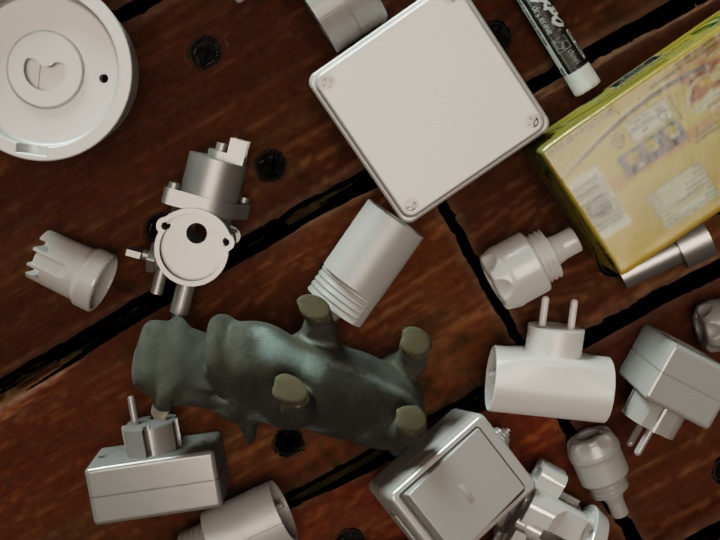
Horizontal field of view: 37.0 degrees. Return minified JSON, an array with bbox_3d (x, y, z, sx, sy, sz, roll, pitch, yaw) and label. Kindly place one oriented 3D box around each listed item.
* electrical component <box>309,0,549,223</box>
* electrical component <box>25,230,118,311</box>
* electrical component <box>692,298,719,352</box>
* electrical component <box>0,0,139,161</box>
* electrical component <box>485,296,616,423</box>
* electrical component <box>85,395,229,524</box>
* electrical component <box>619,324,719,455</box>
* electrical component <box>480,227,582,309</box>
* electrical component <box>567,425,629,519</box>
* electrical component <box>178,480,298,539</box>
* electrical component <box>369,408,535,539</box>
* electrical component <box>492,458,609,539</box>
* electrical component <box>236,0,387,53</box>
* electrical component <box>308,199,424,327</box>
[{"bbox_3d":[0.042,-0.104,0.669,0.109,0.056,0.108,-34,97,4],"label":"electrical component"},{"bbox_3d":[-0.185,-0.001,0.689,0.046,0.040,0.040,25,97,2],"label":"electrical component"},{"bbox_3d":[0.252,0.031,0.703,0.061,0.035,0.035,-14,98,-1],"label":"electrical component"},{"bbox_3d":[-0.188,-0.122,0.660,0.108,0.060,0.108,0,98,-1],"label":"electrical component"},{"bbox_3d":[0.125,0.057,0.699,0.077,0.043,0.079,6,98,-2],"label":"electrical component"},{"bbox_3d":[-0.134,0.117,0.701,0.083,0.047,0.075,-8,98,0],"label":"electrical component"},{"bbox_3d":[0.194,0.083,0.693,0.047,0.065,0.076,27,97,-5],"label":"electrical component"},{"bbox_3d":[0.112,-0.005,0.691,0.062,0.043,0.043,-29,97,1],"label":"electrical component"},{"bbox_3d":[0.163,0.136,0.716,0.035,0.035,0.061,-24,100,2],"label":"electrical component"},{"bbox_3d":[-0.087,0.176,0.712,0.081,0.043,0.043,-25,98,2],"label":"electrical component"},{"bbox_3d":[0.065,0.134,0.692,0.096,0.061,0.061,-39,97,-13],"label":"electrical component"},{"bbox_3d":[0.126,0.173,0.709,0.057,0.058,0.078,28,97,-2],"label":"electrical component"},{"bbox_3d":[-0.050,-0.192,0.657,0.074,0.052,0.138,-33,97,3],"label":"electrical component"},{"bbox_3d":[0.000,0.000,0.689,0.043,0.043,0.081,34,96,-5],"label":"electrical component"}]
